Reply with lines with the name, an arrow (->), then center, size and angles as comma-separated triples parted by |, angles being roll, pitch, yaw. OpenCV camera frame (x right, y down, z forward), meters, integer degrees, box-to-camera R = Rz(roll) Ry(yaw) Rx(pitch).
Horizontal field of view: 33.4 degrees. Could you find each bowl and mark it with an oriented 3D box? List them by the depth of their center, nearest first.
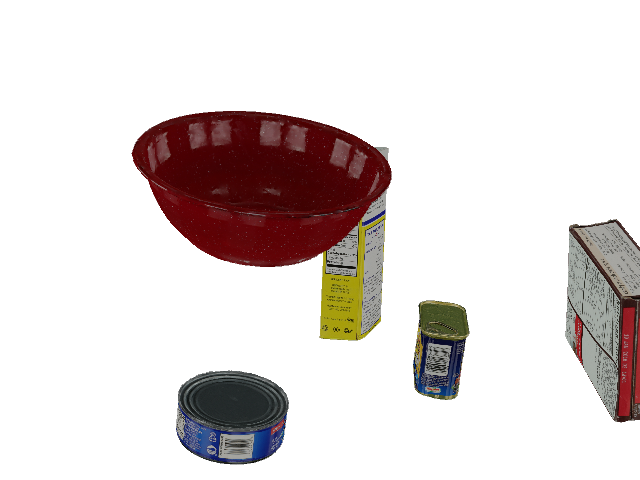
bowl -> -0.038, -0.028, 0.674 | 0.162, 0.055, 0.162 | 5, 26, -3

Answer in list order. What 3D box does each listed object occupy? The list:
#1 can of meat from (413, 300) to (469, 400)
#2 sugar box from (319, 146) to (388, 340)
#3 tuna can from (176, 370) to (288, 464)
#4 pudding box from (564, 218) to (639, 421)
can of meat -> 0.141, 0.130, 1.269 | 0.057, 0.084, 0.102 | 6, 19, 2
sugar box -> 0.032, 0.000, 1.020 | 0.048, 0.176, 0.093 | 3, 9, 16
tuna can -> -0.069, 0.136, 0.826 | 0.086, 0.034, 0.086 | 6, 22, -3
pudding box -> 0.191, 0.049, 0.690 | 0.039, 0.090, 0.113 | -5, 25, -4
